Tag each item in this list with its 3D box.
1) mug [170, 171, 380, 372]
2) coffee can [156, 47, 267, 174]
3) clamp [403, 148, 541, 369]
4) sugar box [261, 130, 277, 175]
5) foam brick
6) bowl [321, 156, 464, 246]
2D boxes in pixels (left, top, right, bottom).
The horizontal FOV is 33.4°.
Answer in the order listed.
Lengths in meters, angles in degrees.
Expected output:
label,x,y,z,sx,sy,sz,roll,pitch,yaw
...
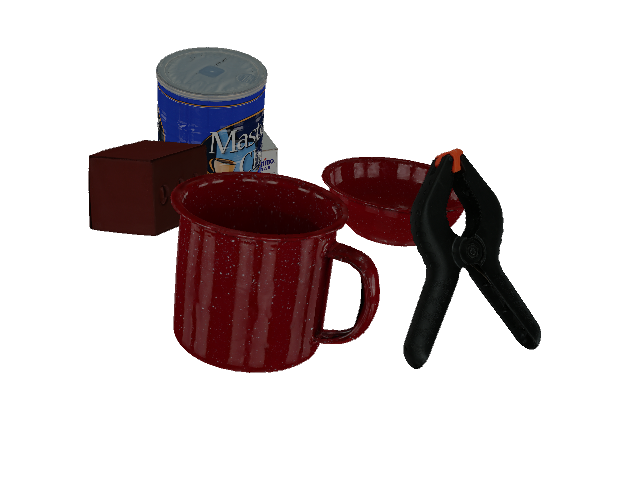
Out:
label,x,y,z,sx,sy,sz,roll,pitch,yaw
mug,-0.024,0.020,0.564,0.117,0.081,0.093,14,24,17
coffee can,-0.106,-0.100,1.025,0.103,0.140,0.103,4,34,-3
clamp,0.103,0.018,0.834,0.120,0.171,0.039,-15,-2,-30
sugar box,-0.081,-0.044,1.327,0.048,0.176,0.093,-9,25,-13
foam brick,-0.119,-0.038,0.744,0.051,0.053,0.078,7,17,21
bowl,0.079,-0.036,1.117,0.162,0.055,0.162,6,22,-2
